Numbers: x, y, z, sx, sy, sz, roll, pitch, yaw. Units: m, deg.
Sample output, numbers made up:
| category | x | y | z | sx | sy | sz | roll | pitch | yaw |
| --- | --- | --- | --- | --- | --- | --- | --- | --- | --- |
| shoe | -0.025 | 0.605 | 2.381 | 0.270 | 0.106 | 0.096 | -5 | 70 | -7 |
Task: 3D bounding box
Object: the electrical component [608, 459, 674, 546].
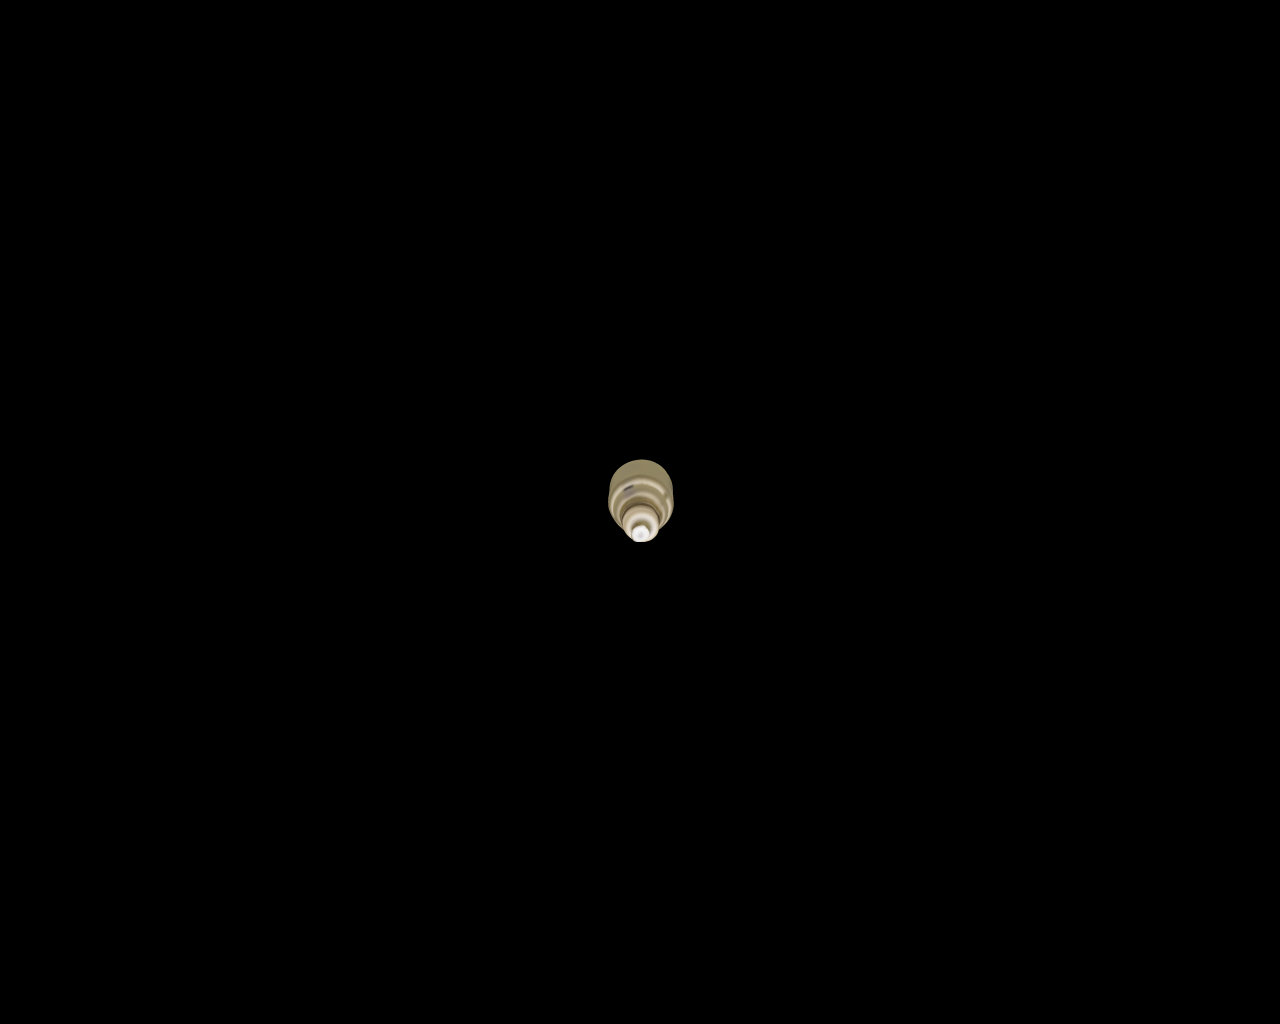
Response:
| category | x | y | z | sx | sy | sz | roll | pitch | yaw |
| --- | --- | --- | --- | --- | --- | --- | --- | --- | --- |
| electrical component | 0.001 | -0.003 | 0.650 | 0.040 | 0.040 | 0.078 | 0 | 25 | 0 |
